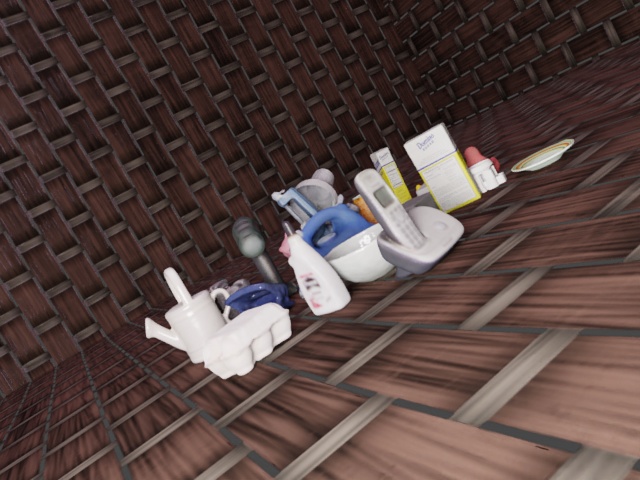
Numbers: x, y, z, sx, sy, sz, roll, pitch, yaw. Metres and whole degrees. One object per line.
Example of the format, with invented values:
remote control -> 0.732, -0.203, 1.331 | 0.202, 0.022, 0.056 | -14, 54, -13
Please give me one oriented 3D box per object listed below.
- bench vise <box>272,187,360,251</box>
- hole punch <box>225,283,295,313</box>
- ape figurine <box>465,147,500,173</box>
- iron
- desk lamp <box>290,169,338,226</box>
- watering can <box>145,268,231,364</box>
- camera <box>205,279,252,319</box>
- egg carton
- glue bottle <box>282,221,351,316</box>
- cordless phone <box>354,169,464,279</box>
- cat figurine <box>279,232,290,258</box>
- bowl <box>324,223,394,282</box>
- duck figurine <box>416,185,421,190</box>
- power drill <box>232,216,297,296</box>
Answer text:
bench vise -> -0.013, -0.047, 1.407 | 0.208, 0.220, 0.121 | -34, 8, -32
hole punch -> -0.122, 0.124, 1.156 | 0.108, 0.091, 0.101 | -26, 8, 24
ape figurine -> 0.364, -0.173, 1.315 | 0.077, 0.092, 0.076 | -23, 9, 40
iron -> 0.012, 0.005, 1.264 | 0.118, 0.141, 0.259 | -22, 11, 48
desk lamp -> 0.027, -0.079, 1.504 | 0.117, 0.213, 0.203 | -26, 8, 25
watering can -> -0.268, 0.146, 1.157 | 0.173, 0.194, 0.100 | -35, 9, -39
camera -> -0.206, 0.135, 1.381 | 0.143, 0.101, 0.137 | -26, 8, 27
egg carton -> -0.119, 0.164, 0.948 | 0.107, 0.069, 0.151 | -23, 10, 44
glue bottle -> -0.019, 0.044, 0.970 | 0.078, 0.173, 0.037 | -23, 10, 41
cordless phone -> 0.139, -0.046, 0.924 | 0.094, 0.185, 0.148 | -22, 10, 45
cat figurine -> -0.044, 0.018, 1.494 | 0.128, 0.118, 0.067 | -31, 7, -16
bowl -> 0.092, 0.029, 1.037 | 0.167, 0.075, 0.167 | -29, 7, 4
duck figurine -> 0.304, -0.170, 1.563 | 0.104, 0.086, 0.077 | -29, 7, 6
power drill -> -0.137, 0.041, 1.329 | 0.075, 0.208, 0.229 | -30, 7, -5
